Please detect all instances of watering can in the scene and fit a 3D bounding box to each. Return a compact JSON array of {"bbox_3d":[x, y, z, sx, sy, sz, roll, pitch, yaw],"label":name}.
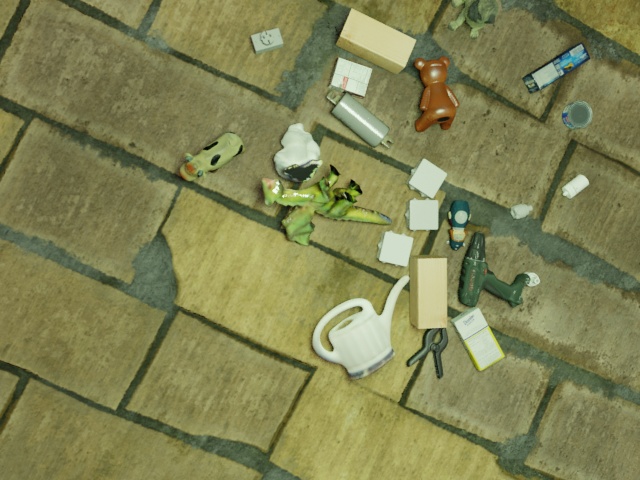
[{"bbox_3d":[0.151,0.266,1.517,0.349,0.104,0.223,-28,97,-7],"label":"watering can"}]

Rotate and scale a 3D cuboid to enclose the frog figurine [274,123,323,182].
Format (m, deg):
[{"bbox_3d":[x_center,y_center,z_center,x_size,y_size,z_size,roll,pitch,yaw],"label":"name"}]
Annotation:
[{"bbox_3d":[-0.070,-0.251,1.488,0.137,0.120,0.163,-22,60,2],"label":"frog figurine"}]

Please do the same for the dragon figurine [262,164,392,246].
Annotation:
[{"bbox_3d":[0.005,-0.075,1.484,0.240,0.125,0.405,-40,126,22],"label":"dragon figurine"}]
